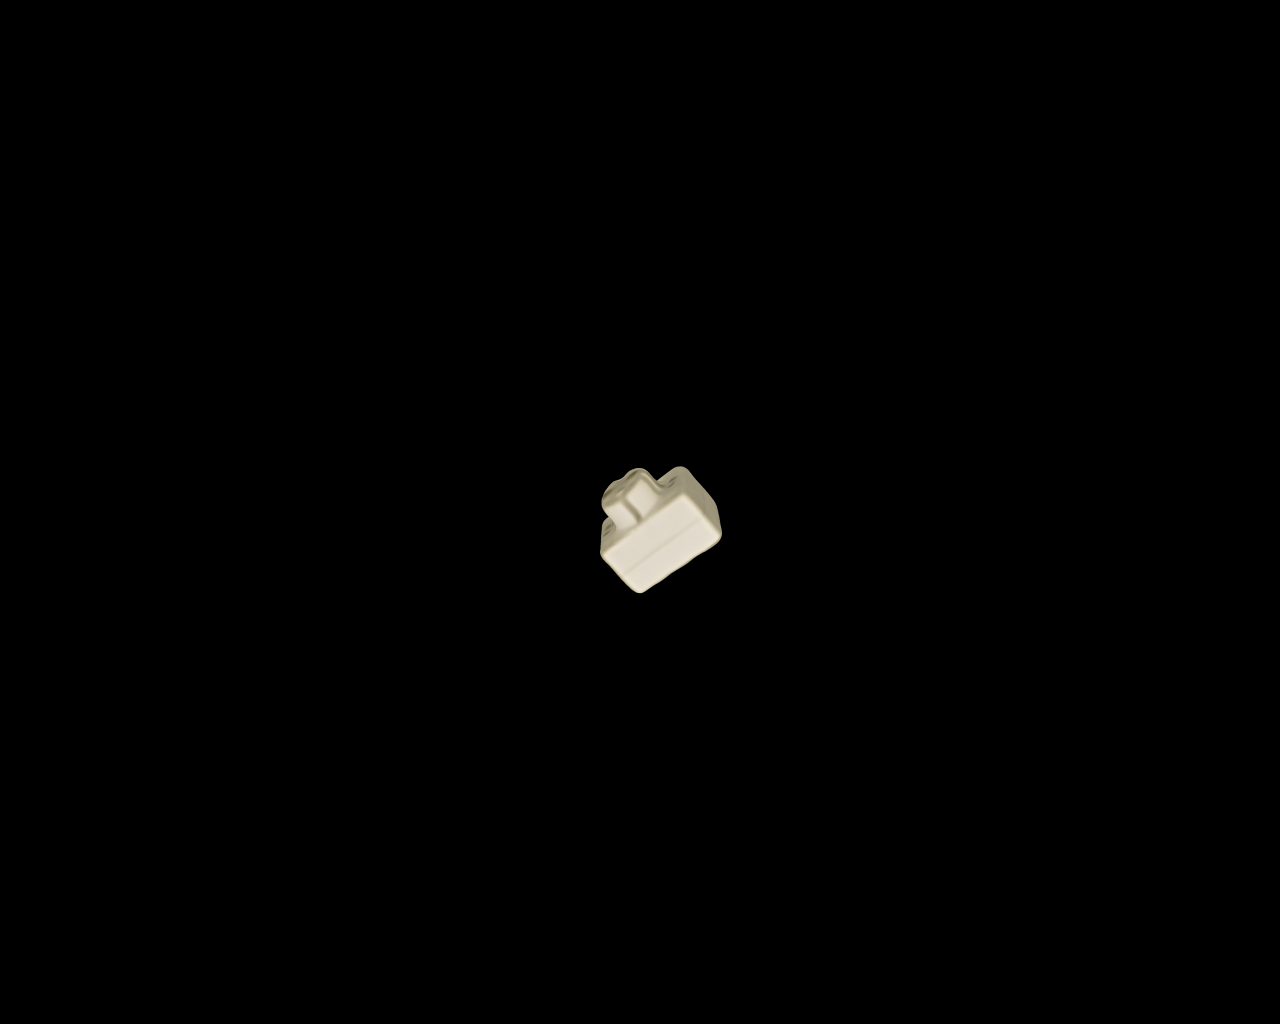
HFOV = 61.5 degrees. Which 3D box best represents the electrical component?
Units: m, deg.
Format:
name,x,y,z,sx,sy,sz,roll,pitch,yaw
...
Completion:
name,x,y,z,sx,sy,sz,roll,pitch,yaw
electrical component,0.001,-0.003,0.650,0.065,0.076,0.047,-37,19,15
